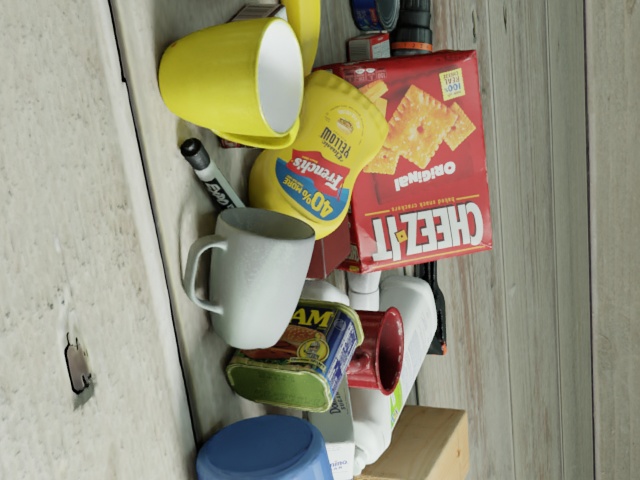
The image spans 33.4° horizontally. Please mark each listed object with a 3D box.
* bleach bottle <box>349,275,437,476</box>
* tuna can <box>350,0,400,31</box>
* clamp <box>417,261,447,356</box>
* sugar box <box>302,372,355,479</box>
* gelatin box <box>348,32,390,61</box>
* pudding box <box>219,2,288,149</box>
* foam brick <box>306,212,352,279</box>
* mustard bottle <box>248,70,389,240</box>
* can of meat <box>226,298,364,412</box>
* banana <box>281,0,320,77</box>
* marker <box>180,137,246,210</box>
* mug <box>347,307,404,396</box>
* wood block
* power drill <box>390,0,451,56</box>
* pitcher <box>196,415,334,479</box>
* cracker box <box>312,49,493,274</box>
[{"bbox_3d":[0.072,0.161,1.246,0.250,0.068,0.102,-63,147,-43],"label":"bleach bottle"},{"bbox_3d":[0.063,-0.281,1.215,0.086,0.034,0.086,2,90,-69],"label":"tuna can"},{"bbox_3d":[0.140,0.089,1.443,0.164,0.036,0.210,-61,146,-48],"label":"clamp"},{"bbox_3d":[0.007,0.206,1.018,0.176,0.048,0.093,95,-10,-46],"label":"sugar box"},{"bbox_3d":[0.058,-0.188,1.217,0.073,0.030,0.089,-38,127,-64],"label":"gelatin box"},{"bbox_3d":[-0.058,-0.143,0.918,0.113,0.039,0.090,-56,144,-49],"label":"pudding box"},{"bbox_3d":[-0.007,0.001,1.040,0.078,0.053,0.051,-41,130,-61],"label":"foam brick"},{"bbox_3d":[-0.013,-0.057,0.974,0.096,0.058,0.191,39,62,-21],"label":"mustard bottle"},{"bbox_3d":[-0.023,0.101,0.944,0.083,0.102,0.057,-63,148,-43],"label":"can of meat"},{"bbox_3d":[-0.030,-0.243,0.987,0.069,0.037,0.198,-46,136,-36],"label":"banana"},{"bbox_3d":[-0.085,-0.046,0.882,0.121,0.020,0.020,59,39,-54],"label":"marker"},{"bbox_3d":[0.032,0.117,1.111,0.117,0.082,0.093,-32,122,-64],"label":"mug"},{"bbox_3d":[0.120,0.292,1.341,0.205,0.090,0.091,-35,123,-63],"label":"wood block"},{"bbox_3d":[0.137,-0.224,1.382,0.187,0.057,0.184,-1,96,-66],"label":"power drill"},{"bbox_3d":[-0.032,0.273,0.922,0.144,0.149,0.243,-25,115,-36],"label":"pitcher"},{"bbox_3d":[0.089,-0.083,1.109,0.164,0.072,0.214,-10,99,-24],"label":"cracker box"}]
